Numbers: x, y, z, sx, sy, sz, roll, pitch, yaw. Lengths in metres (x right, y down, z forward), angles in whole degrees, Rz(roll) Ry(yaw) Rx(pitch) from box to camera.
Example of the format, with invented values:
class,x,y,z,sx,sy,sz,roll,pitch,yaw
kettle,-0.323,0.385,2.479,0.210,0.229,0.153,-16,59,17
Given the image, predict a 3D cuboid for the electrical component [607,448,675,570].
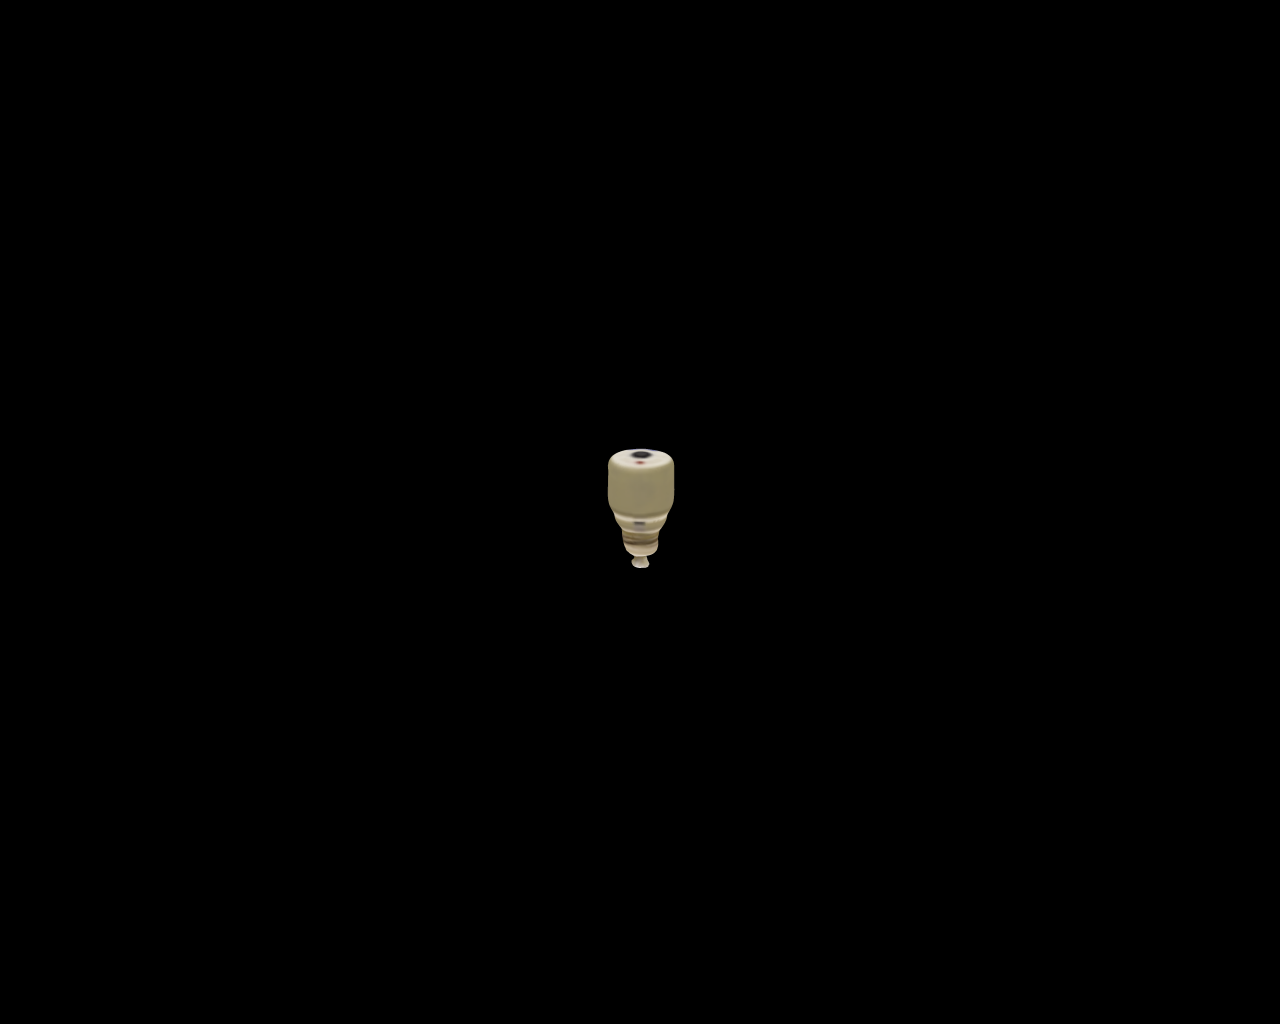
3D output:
class,x,y,z,sx,sy,sz,roll,pitch,yaw
electrical component,0.001,-0.003,0.650,0.040,0.078,0.040,0,22,0
